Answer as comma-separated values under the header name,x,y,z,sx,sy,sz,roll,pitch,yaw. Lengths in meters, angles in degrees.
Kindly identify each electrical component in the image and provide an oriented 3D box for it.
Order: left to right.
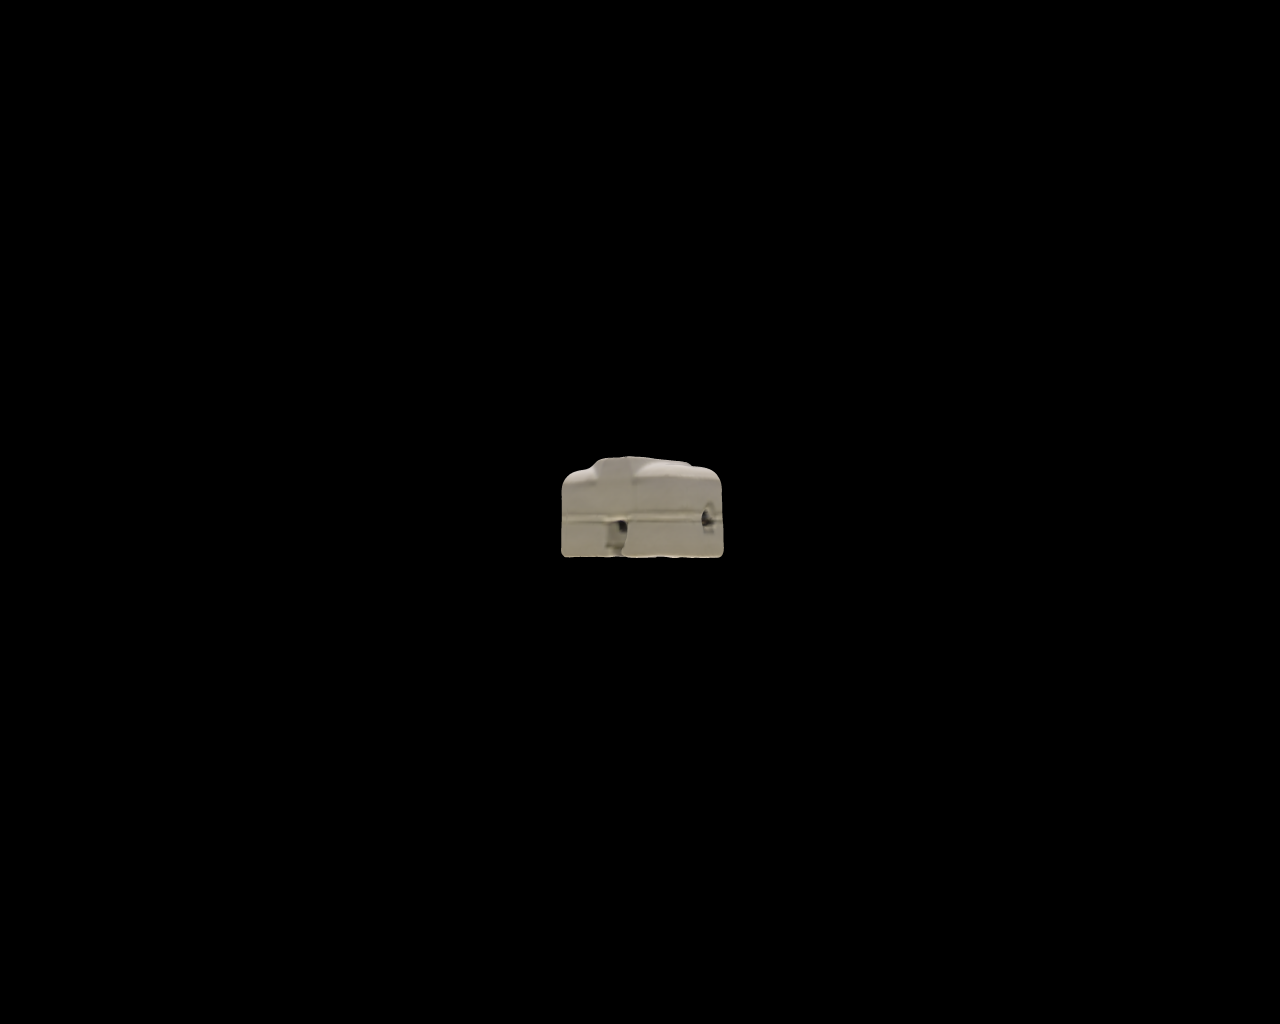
name,x,y,z,sx,sy,sz,roll,pitch,yaw
electrical component,0.001,-0.003,0.650,0.095,0.059,0.054,-1,-2,34
